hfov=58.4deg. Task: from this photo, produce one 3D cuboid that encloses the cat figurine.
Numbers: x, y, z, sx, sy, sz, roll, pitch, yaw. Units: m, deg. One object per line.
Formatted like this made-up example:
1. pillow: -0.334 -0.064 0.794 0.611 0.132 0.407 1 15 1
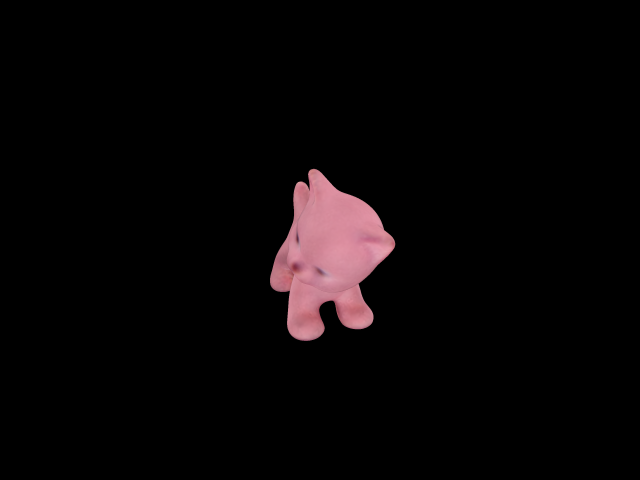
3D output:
1. cat figurine: 0.004 0.001 0.400 0.067 0.118 0.127 -8 28 -16
